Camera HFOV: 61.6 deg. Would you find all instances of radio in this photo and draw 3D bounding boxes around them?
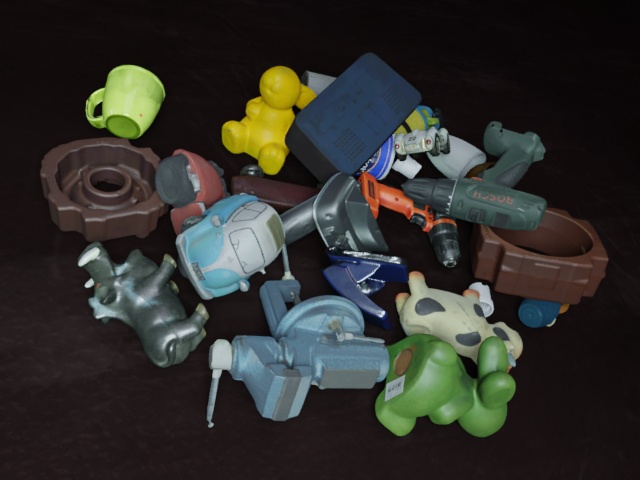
[{"bbox_3d":[0.055,-0.200,0.894,0.131,0.073,0.229,43,62,-2],"label":"radio"}]

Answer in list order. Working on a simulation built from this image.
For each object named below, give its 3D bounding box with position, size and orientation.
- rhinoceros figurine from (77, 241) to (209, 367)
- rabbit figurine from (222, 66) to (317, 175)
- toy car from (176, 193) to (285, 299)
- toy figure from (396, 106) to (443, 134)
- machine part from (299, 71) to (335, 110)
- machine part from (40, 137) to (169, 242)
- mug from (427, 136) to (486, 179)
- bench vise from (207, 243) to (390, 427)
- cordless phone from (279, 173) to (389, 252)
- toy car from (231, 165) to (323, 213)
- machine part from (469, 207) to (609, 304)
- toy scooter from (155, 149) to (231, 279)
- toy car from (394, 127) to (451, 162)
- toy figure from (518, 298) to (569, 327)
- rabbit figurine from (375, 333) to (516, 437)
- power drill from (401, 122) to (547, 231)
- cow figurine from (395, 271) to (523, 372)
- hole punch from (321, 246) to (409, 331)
[{"bbox_3d":[-0.222,0.075,0.664,0.112,0.073,0.190,-36,72,-30],"label":"rhinoceros figurine"},{"bbox_3d":[-0.070,-0.221,0.924,0.122,0.173,0.162,36,49,15],"label":"rabbit figurine"},{"bbox_3d":[-0.097,0.001,0.683,0.103,0.109,0.162,-5,24,29],"label":"toy car"},{"bbox_3d":[0.188,-0.232,1.114,0.180,0.082,0.089,-15,56,-37],"label":"toy figure"},{"bbox_3d":[0.043,-0.291,1.103,0.243,0.079,0.079,8,48,-17],"label":"machine part"},{"bbox_3d":[-0.303,-0.074,0.768,0.179,0.056,0.179,12,46,-13],"label":"machine part"},{"bbox_3d":[0.282,-0.175,1.106,0.109,0.080,0.107,-25,55,-33],"label":"mug"},{"bbox_3d":[-0.037,0.116,0.679,0.224,0.128,0.241,-4,31,-16],"label":"bench vise"},{"bbox_3d":[-0.002,-0.002,0.819,0.184,0.146,0.089,-28,42,1],"label":"cordless phone"},{"bbox_3d":[-0.048,-0.064,0.875,0.202,0.053,0.089,7,58,-23],"label":"toy car"},{"bbox_3d":[0.363,0.017,0.918,0.201,0.087,0.201,9,32,7],"label":"machine part"},{"bbox_3d":[-0.155,-0.039,0.764,0.135,0.075,0.183,-18,97,-54],"label":"toy scooter"},{"bbox_3d":[0.190,-0.177,0.982,0.074,0.056,0.201,-5,8,24],"label":"toy car"},{"bbox_3d":[0.393,0.101,0.920,0.058,0.064,0.154,13,24,43],"label":"toy figure"},{"bbox_3d":[0.180,0.188,0.700,0.170,0.159,0.121,31,33,-17],"label":"rabbit figurine"},{"bbox_3d":[0.283,-0.114,0.925,0.232,0.085,0.207,22,51,22],"label":"power drill"},{"bbox_3d":[0.211,0.133,0.791,0.195,0.085,0.127,19,39,-11],"label":"cow figurine"},{"bbox_3d":[0.060,0.069,0.756,0.116,0.142,0.092,11,77,16],"label":"hole punch"}]
